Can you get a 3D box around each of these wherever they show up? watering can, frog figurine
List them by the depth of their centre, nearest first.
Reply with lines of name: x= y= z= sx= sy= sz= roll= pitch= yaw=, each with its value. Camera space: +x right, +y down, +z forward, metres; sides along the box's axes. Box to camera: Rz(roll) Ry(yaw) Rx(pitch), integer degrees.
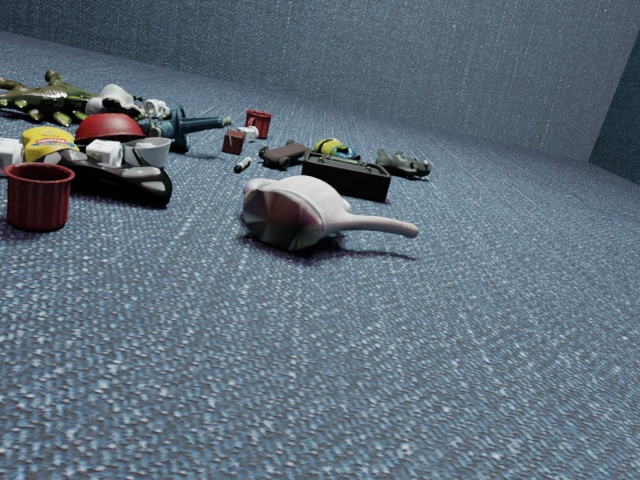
watering can: x=0.003 y=-0.048 z=0.956 sx=0.349 sy=0.102 sz=0.227 roll=19 pitch=22 yaw=15
frog figurine: x=-0.548 y=-0.343 z=1.359 sx=0.138 sy=0.120 sz=0.161 roll=-10 pitch=32 yaw=-36
